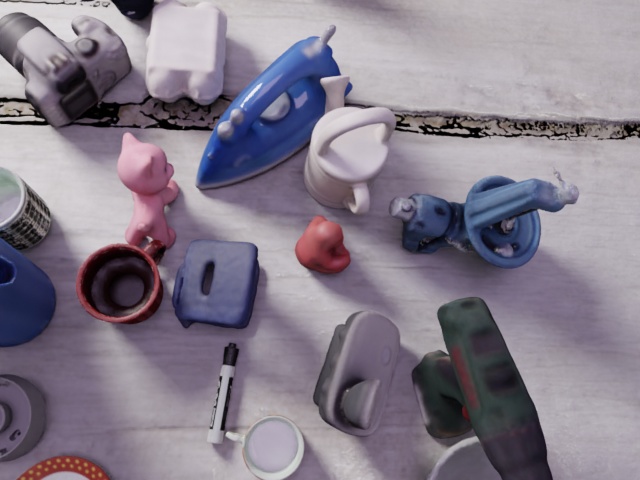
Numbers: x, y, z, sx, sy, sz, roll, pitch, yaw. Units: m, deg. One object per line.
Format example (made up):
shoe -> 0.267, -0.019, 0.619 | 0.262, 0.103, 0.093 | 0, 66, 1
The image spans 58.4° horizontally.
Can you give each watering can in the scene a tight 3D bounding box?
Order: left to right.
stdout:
watering can -> 0.033, -0.122, 0.720 | 0.101, 0.194, 0.173 | -33, 82, -14

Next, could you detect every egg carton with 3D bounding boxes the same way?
egg carton -> -0.184, -0.260, 0.790 | 0.107, 0.069, 0.150 | 2, 75, -7

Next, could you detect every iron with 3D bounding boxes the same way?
iron -> -0.068, -0.173, 0.746 | 0.118, 0.141, 0.258 | 44, 74, 5

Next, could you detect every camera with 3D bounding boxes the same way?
camera -> -0.346, -0.247, 0.748 | 0.137, 0.100, 0.143 | 42, 74, 4

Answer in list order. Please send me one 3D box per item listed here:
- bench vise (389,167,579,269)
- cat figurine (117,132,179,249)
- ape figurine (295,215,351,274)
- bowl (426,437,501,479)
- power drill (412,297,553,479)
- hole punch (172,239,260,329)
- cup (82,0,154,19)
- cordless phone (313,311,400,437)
bench vise -> 0.199, -0.022, 0.704 | 0.207, 0.219, 0.121 | -10, 77, -10
cat figurine -> -0.216, -0.063, 0.710 | 0.067, 0.117, 0.128 | 0, 76, -8
ape figurine -> 0.007, 0.003, 0.738 | 0.076, 0.092, 0.078 | -8, 77, -10
bowl -> 0.192, 0.323, 0.691 | 0.167, 0.074, 0.167 | 2, 75, -7
power drill -> 0.178, 0.185, 0.654 | 0.076, 0.208, 0.229 | -13, 78, -11
hole punch -> -0.128, 0.055, 0.706 | 0.101, 0.091, 0.109 | 9, 75, -5
cup -> -0.272, -0.343, 0.786 | 0.118, 0.095, 0.091 | -39, 84, -15
cordless phone -> 0.057, 0.152, 0.658 | 0.094, 0.185, 0.148 | 16, 74, -3
